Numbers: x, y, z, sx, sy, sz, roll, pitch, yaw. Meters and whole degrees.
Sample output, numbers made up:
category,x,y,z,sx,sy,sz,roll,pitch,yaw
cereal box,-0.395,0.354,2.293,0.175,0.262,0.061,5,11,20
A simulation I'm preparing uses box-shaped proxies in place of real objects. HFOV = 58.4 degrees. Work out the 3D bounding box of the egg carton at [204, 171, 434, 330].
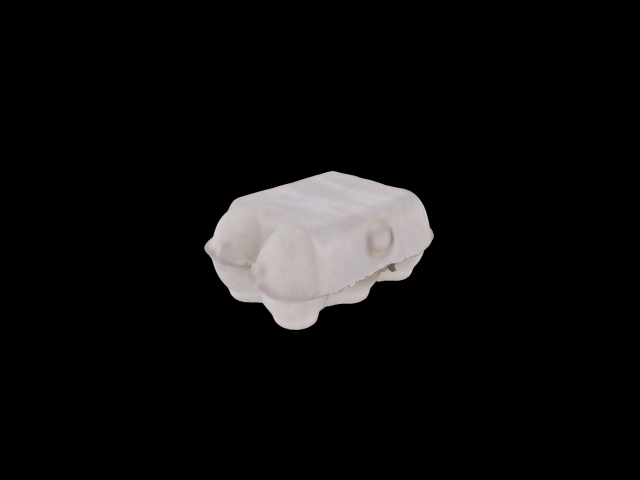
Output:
category,x,y,z,sx,sy,sz,roll,pitch,yaw
egg carton,0.004,0.001,0.400,0.107,0.069,0.151,22,31,40
